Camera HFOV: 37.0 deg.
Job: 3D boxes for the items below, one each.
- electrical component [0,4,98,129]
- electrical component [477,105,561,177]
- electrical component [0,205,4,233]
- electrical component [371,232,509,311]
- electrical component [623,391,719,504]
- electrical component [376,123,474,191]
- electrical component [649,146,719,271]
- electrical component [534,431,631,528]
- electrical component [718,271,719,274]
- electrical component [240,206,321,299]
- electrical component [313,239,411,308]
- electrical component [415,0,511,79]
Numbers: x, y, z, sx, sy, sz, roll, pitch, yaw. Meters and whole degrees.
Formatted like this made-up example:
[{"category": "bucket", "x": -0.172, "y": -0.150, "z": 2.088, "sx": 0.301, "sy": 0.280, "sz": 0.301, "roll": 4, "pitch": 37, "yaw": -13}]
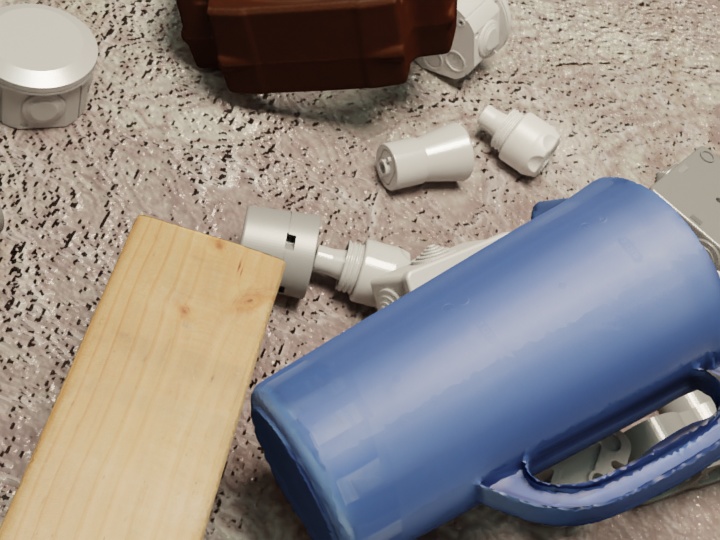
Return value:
[{"category": "electrical component", "x": -0.221, "y": -0.138, "z": 0.730, "sx": 0.080, "sy": 0.051, "sz": 0.080, "roll": 10, "pitch": 52, "yaw": -12}, {"category": "electrical component", "x": 0.120, "y": -0.103, "z": 0.830, "sx": 0.062, "sy": 0.043, "sz": 0.043, "roll": 36, "pitch": 51, "yaw": 11}, {"category": "electrical component", "x": -0.268, "y": -0.070, "z": 0.661, "sx": 0.138, "sy": 0.052, "sz": 0.074, "roll": 38, "pitch": 51, "yaw": 11}, {"category": "electrical component", "x": 0.062, "y": 0.031, "z": 0.680, "sx": 0.100, "sy": 0.048, "sz": 0.099, "roll": -21, "pitch": 98, "yaw": -31}, {"category": "electrical component", "x": 0.220, "y": 0.098, "z": 0.705, "sx": 0.138, "sy": 0.052, "sz": 0.073, "roll": -10, "pitch": 58, "yaw": -25}, {"category": "electrical component", "x": 0.045, "y": -0.081, "z": 0.788, "sx": 0.065, "sy": 0.044, "sz": 0.044, "roll": -14, "pitch": 60, "yaw": -22}, {"category": "electrical component", "x": 0.265, "y": -0.040, "z": 0.828, "sx": 0.100, "sy": 0.048, "sz": 0.100, "roll": 44, "pitch": 53, "yaw": 15}, {"category": "electrical component", "x": 0.124, "y": 0.121, "z": 0.651, "sx": 0.058, "sy": 0.057, "sz": 0.078, "roll": 28, "pitch": 50, "yaw": 2}, {"category": "electrical component", "x": 0.274, "y": 0.046, "z": 0.756, "sx": 0.121, "sy": 0.078, "sz": 0.063, "roll": 16, "pitch": 73, "yaw": -8}, {"category": "electrical component", "x": -0.054, "y": -0.013, "z": 0.693, "sx": 0.047, "sy": 0.055, "sz": 0.055, "roll": 12, "pitch": 51, "yaw": -7}, {"category": "electrical component", "x": 0.000, "y": 0.000, "z": 0.709, "sx": 0.062, "sy": 0.043, "sz": 0.043, "roll": 16, "pitch": 51, "yaw": -6}, {"category": "electrical component", "x": 0.076, "y": -0.198, "z": 0.863, "sx": 0.080, "sy": 0.080, "sz": 0.051, "roll": 37, "pitch": 57, "yaw": 10}]
